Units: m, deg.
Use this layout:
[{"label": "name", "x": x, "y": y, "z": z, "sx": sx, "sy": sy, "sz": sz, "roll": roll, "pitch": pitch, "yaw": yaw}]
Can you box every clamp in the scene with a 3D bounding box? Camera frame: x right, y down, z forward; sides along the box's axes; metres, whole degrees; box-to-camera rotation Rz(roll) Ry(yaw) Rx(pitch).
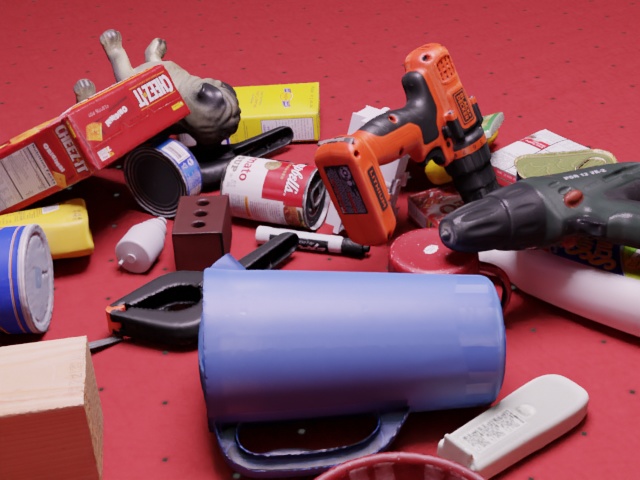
[{"label": "clamp", "x": -0.102, "y": -0.087, "z": 1.232, "sx": 0.171, "sy": 0.039, "sz": 0.120, "roll": -15, "pitch": 25, "yaw": -7}, {"label": "clamp", "x": -0.092, "y": 0.062, "z": 0.998, "sx": 0.209, "sy": 0.036, "sz": 0.165, "roll": -14, "pitch": 35, "yaw": -17}]

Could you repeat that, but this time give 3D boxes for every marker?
[{"label": "marker", "x": -0.007, "y": 0.001, "z": 1.102, "sx": 0.121, "sy": 0.020, "sz": 0.020, "roll": 7, "pitch": 34, "yaw": 16}]

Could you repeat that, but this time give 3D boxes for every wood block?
[{"label": "wood block", "x": -0.278, "y": 0.147, "z": 0.829, "sx": 0.206, "sy": 0.091, "sz": 0.090, "roll": -8, "pitch": 32, "yaw": -6}]

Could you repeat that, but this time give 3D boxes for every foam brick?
[{"label": "foam brick", "x": -0.120, "y": -0.006, "z": 1.094, "sx": 0.053, "sy": 0.051, "sz": 0.078, "roll": -2, "pitch": 32, "yaw": 1}]

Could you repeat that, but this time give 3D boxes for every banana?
[{"label": "banana", "x": 0.156, "y": -0.093, "z": 1.199, "sx": 0.070, "sy": 0.037, "sz": 0.197, "roll": -13, "pitch": 12, "yaw": 20}]

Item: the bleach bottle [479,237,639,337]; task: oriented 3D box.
[{"label": "bleach bottle", "x": 0.238, "y": 0.030, "z": 0.995, "sx": 0.251, "sy": 0.068, "sz": 0.102, "roll": 16, "pitch": 35, "yaw": 31}]

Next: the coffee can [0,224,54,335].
[{"label": "coffee can", "x": -0.330, "y": 0.040, "z": 0.993, "sx": 0.140, "sy": 0.103, "sz": 0.103, "roll": -4, "pitch": 32, "yaw": 0}]

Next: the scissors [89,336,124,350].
[{"label": "scissors", "x": -0.283, "y": 0.111, "z": 0.951, "sx": 0.096, "sy": 0.016, "sz": 0.201, "roll": -3, "pitch": 9, "yaw": 43}]

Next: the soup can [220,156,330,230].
[{"label": "soup can", "x": -0.048, "y": -0.051, "z": 1.145, "sx": 0.102, "sy": 0.068, "sz": 0.068, "roll": 10, "pitch": 34, "yaw": 22}]

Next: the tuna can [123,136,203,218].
[{"label": "tuna can", "x": -0.171, "y": -0.069, "z": 1.168, "sx": 0.086, "sy": 0.086, "sz": 0.033, "roll": 15, "pitch": 35, "yaw": 26}]

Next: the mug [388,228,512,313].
[{"label": "mug", "x": 0.114, "y": 0.043, "z": 0.965, "sx": 0.117, "sy": 0.081, "sz": 0.093, "roll": 4, "pitch": 33, "yaw": 11}]

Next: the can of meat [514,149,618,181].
[{"label": "can of meat", "x": 0.248, "y": -0.040, "z": 1.083, "sx": 0.102, "sy": 0.084, "sz": 0.057, "roll": -5, "pitch": 32, "yaw": -2}]

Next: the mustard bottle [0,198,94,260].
[{"label": "mustard bottle", "x": -0.331, "y": 0.003, "z": 1.091, "sx": 0.191, "sy": 0.058, "sz": 0.096, "roll": -11, "pitch": 17, "yaw": -12}]

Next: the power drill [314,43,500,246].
[{"label": "power drill", "x": 0.091, "y": -0.072, "z": 1.023, "sx": 0.057, "sy": 0.184, "sz": 0.187, "roll": -5, "pitch": 27, "yaw": 49}]

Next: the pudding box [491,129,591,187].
[{"label": "pudding box", "x": 0.245, "y": -0.078, "z": 1.187, "sx": 0.113, "sy": 0.039, "sz": 0.090, "roll": -26, "pitch": 39, "yaw": -28}]

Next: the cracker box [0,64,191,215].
[{"label": "cracker box", "x": -0.271, "y": -0.104, "z": 1.156, "sx": 0.214, "sy": 0.072, "sz": 0.164, "roll": -19, "pitch": 16, "yaw": 38}]

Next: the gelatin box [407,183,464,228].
[{"label": "gelatin box", "x": 0.147, "y": -0.030, "z": 1.127, "sx": 0.089, "sy": 0.030, "sz": 0.073, "roll": -15, "pitch": 34, "yaw": -17}]

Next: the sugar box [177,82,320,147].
[{"label": "sugar box", "x": -0.088, "y": -0.158, "z": 1.339, "sx": 0.176, "sy": 0.048, "sz": 0.093, "roll": -1, "pitch": 32, "yaw": 1}]

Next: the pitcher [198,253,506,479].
[{"label": "pitcher", "x": 0.023, "y": 0.095, "z": 0.866, "sx": 0.242, "sy": 0.149, "sz": 0.145, "roll": -1, "pitch": 17, "yaw": -3}]

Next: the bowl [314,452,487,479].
[{"label": "bowl", "x": 0.055, "y": 0.218, "z": 0.718, "sx": 0.162, "sy": 0.055, "sz": 0.162, "roll": -3, "pitch": 32, "yaw": 1}]
